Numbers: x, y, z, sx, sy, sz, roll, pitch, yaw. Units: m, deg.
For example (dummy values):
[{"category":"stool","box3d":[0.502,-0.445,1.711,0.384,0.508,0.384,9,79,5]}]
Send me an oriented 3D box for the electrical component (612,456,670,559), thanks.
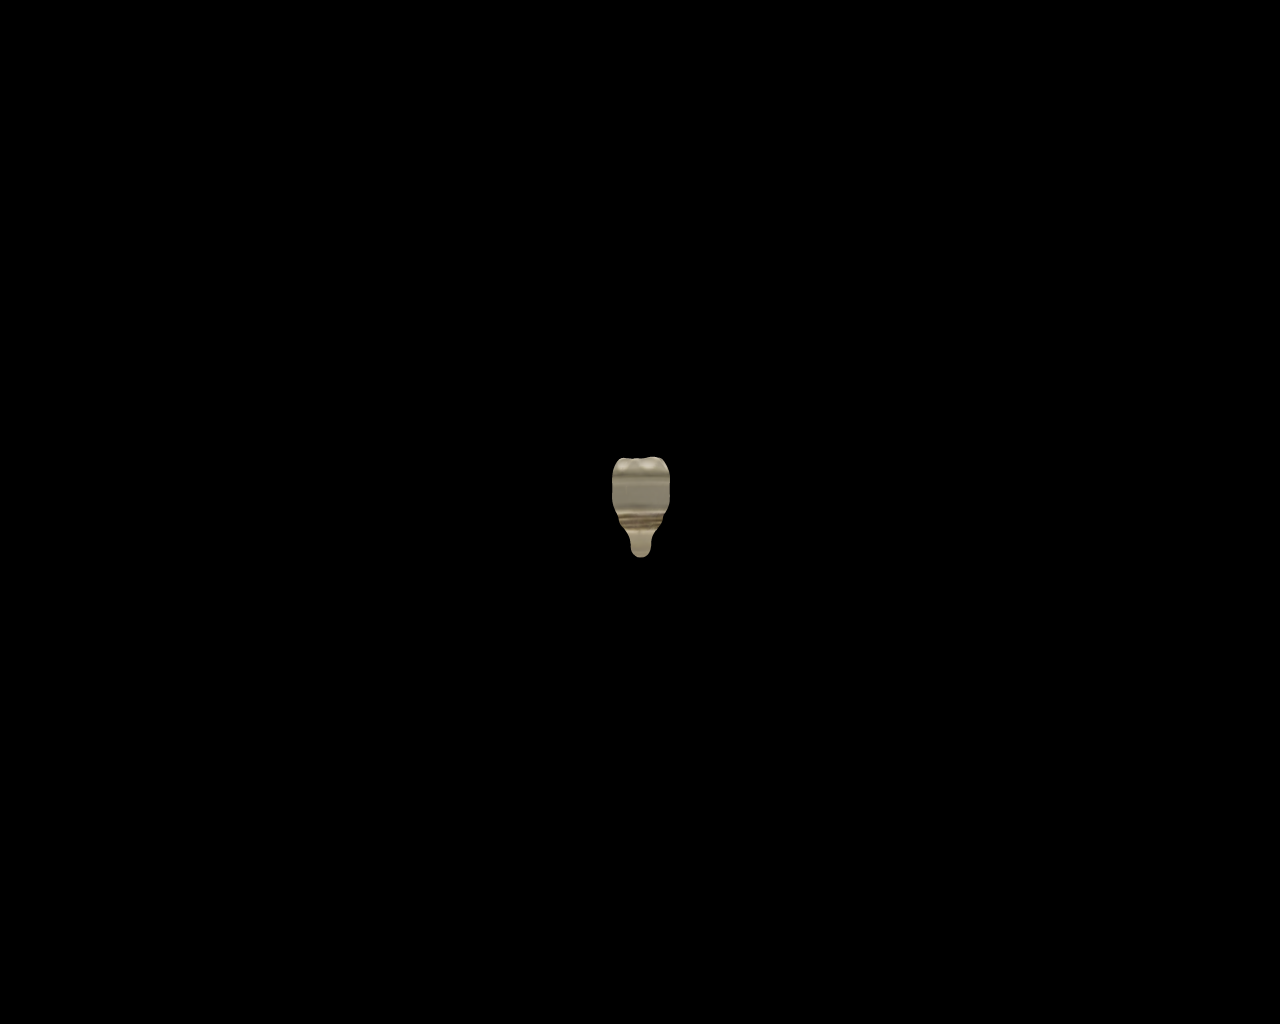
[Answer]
[{"category":"electrical component","box3d":[0.001,-0.003,0.650,0.035,0.061,0.035,0,0,0]}]
